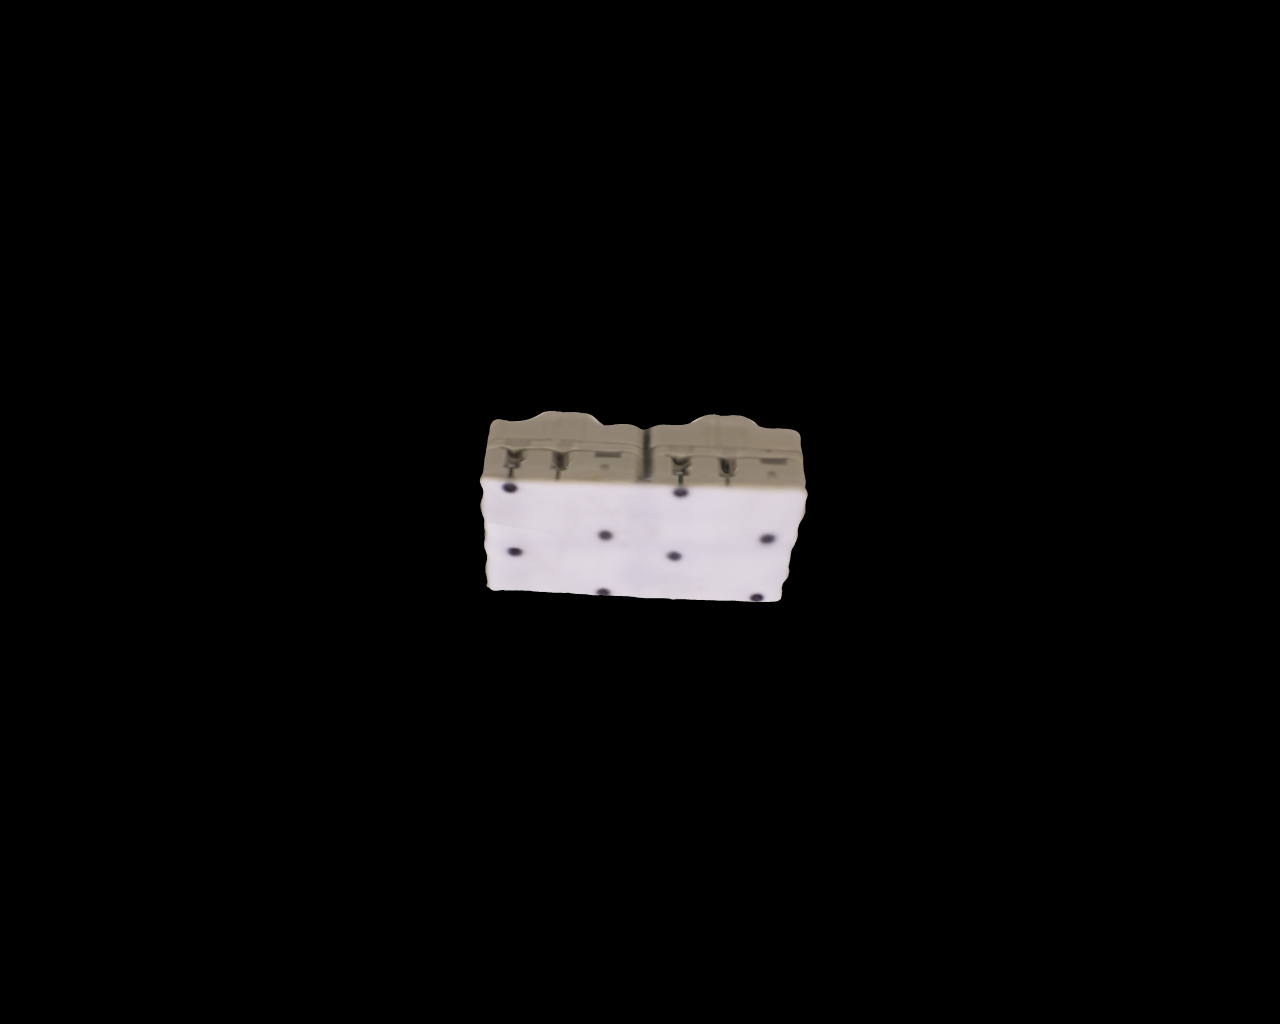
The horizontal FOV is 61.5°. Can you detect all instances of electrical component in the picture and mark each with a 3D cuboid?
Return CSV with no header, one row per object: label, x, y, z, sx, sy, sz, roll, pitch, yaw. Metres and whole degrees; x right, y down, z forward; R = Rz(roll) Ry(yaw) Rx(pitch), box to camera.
electrical component,0.001,-0.003,0.650,0.186,0.060,0.105,2,-43,-2
